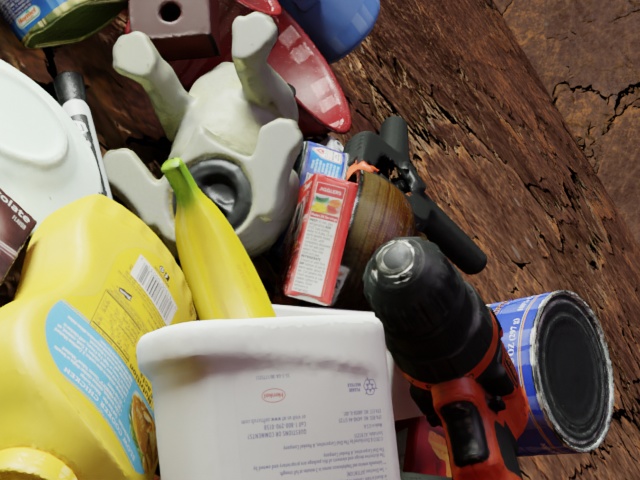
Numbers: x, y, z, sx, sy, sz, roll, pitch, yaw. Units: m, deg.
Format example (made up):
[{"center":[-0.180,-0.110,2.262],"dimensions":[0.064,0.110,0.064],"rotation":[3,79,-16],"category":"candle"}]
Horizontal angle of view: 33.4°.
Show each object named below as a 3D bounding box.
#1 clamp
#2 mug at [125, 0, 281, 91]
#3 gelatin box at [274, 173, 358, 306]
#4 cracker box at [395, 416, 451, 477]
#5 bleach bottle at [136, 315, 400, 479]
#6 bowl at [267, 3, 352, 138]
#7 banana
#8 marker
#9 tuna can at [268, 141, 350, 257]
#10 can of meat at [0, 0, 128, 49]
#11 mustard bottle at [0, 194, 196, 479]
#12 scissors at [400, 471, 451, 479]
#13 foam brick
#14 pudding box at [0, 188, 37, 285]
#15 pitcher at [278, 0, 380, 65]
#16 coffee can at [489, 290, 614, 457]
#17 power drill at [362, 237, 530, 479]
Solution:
[{"center":[0.063,-0.052,0.889],"dimensions":[0.209,0.036,0.164],"rotation":[16,43,-61],"category":"clamp"},{"center":[-0.081,-0.159,0.785],"dimensions":[0.117,0.082,0.093],"rotation":[14,33,-47],"category":"mug"},{"center":[-0.004,0.001,0.652],"dimensions":[0.030,0.073,0.089],"rotation":[14,-3,-6],"category":"gelatin box"},{"center":[0.076,0.212,0.594],"dimensions":[0.164,0.072,0.213],"rotation":[49,21,-14],"category":"cracker box"},{"center":[-0.012,0.158,0.415],"dimensions":[0.102,0.068,0.251],"rotation":[0,79,-27],"category":"bleach bottle"},{"center":[-0.042,-0.144,0.915],"dimensions":[0.162,0.055,0.162],"rotation":[45,22,-25],"category":"bowl"},{"center":[-0.041,0.053,0.536],"dimensions":[0.069,0.037,0.198],"rotation":[40,22,-60],"category":"banana"},{"center":[-0.135,-0.053,0.612],"dimensions":[0.020,0.020,0.121],"rotation":[31,31,-49],"category":"marker"},{"center":[-0.009,-0.026,0.757],"dimensions":[0.033,0.086,0.086],"rotation":[18,28,-7],"category":"tuna can"},{"center":[-0.171,-0.168,0.661],"dimensions":[0.084,0.057,0.102],"rotation":[56,19,-4],"category":"can of meat"},{"center":[-0.102,0.062,0.445],"dimensions":[0.096,0.058,0.191],"rotation":[61,16,-23],"category":"mustard bottle"},{"center":[0.001,0.111,0.557],"dimensions":[0.201,0.016,0.096],"rotation":[0,40,-37],"category":"scissors"},{"center":[-0.094,-0.160,0.690],"dimensions":[0.051,0.053,0.078],"rotation":[71,14,-82],"category":"foam brick"},{"center":[-0.177,-0.015,0.428],"dimensions":[0.113,0.039,0.090],"rotation":[48,21,-20],"category":"pudding box"},{"center":[-0.046,-0.273,1.015],"dimensions":[0.242,0.145,0.149],"rotation":[44,57,-37],"category":"pitcher"},{"center":[0.107,0.095,0.708],"dimensions":[0.102,0.141,0.103],"rotation":[18,65,-46],"category":"coffee can"},{"center":[0.071,0.109,0.486],"dimensions":[0.184,0.057,0.187],"rotation":[52,27,-51],"category":"power drill"}]
